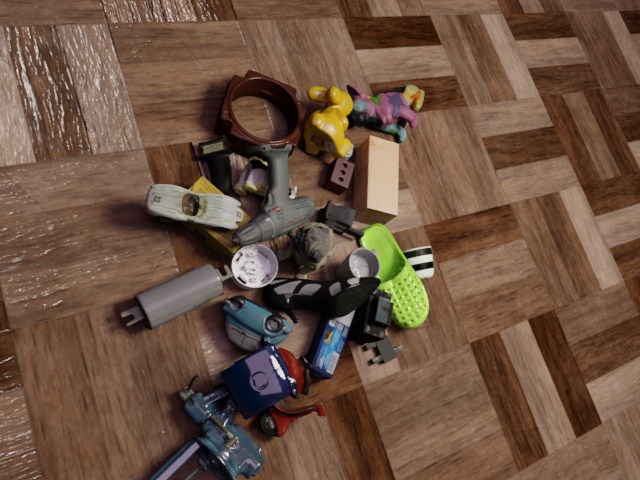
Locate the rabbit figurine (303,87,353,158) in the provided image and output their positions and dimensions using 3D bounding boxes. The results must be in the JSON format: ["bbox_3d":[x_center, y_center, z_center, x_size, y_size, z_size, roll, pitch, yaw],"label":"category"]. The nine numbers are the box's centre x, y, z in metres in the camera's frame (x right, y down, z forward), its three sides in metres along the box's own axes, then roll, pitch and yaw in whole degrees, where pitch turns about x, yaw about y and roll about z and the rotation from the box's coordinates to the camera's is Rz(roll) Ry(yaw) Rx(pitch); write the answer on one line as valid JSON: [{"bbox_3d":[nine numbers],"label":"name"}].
[{"bbox_3d":[0.023,-0.316,1.357,0.173,0.122,0.162,-59,140,-27],"label":"rabbit figurine"}]

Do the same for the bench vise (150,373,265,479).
[{"bbox_3d":[-0.232,0.398,1.021,0.223,0.129,0.240,49,56,2],"label":"bench vise"}]

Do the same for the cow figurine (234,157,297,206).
[{"bbox_3d":[-0.113,-0.123,1.277,0.167,0.068,0.098,29,65,-31],"label":"cow figurine"}]

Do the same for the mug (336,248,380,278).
[{"bbox_3d":[0.088,0.064,1.284,0.081,0.107,0.109,44,58,-5],"label":"mug"}]

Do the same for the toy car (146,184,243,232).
[{"bbox_3d":[-0.261,-0.067,1.128,0.202,0.056,0.073,10,69,-19],"label":"toy car"}]

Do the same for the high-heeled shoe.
[{"bbox_3d":[0.001,0.106,1.213,0.249,0.086,0.145,-20,43,-16],"label":"high-heeled shoe"}]

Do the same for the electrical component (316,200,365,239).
[{"bbox_3d":[0.057,-0.047,1.328,0.119,0.075,0.048,20,66,-12],"label":"electrical component"}]

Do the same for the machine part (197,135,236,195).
[{"bbox_3d":[-0.238,-0.170,1.252,0.084,0.039,0.139,-15,83,6],"label":"machine part"}]

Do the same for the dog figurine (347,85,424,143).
[{"bbox_3d":[0.164,-0.373,1.476,0.219,0.108,0.191,22,65,-12],"label":"dog figurine"}]

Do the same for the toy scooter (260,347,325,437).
[{"bbox_3d":[-0.054,0.319,1.131,0.135,0.075,0.184,-1,75,9],"label":"toy scooter"}]

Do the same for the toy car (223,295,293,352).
[{"bbox_3d":[-0.144,0.186,1.145,0.162,0.109,0.103,26,84,-4],"label":"toy car"}]

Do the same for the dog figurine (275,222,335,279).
[{"bbox_3d":[-0.001,0.000,1.221,0.121,0.190,0.172,37,60,-8],"label":"dog figurine"}]

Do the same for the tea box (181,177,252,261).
[{"bbox_3d":[-0.236,-0.047,1.203,0.169,0.068,0.098,42,61,-4],"label":"tea box"}]

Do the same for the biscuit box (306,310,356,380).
[{"bbox_3d":[0.026,0.215,1.228,0.059,0.063,0.202,29,63,-13],"label":"biscuit box"}]

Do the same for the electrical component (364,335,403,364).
[{"bbox_3d":[0.154,0.260,1.291,0.094,0.021,0.063,-17,79,-27],"label":"electrical component"}]

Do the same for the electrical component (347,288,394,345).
[{"bbox_3d":[0.116,0.174,1.242,0.058,0.134,0.115,19,63,-17],"label":"electrical component"}]

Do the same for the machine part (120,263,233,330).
[{"bbox_3d":[-0.291,0.116,1.116,0.243,0.079,0.079,-25,83,-30],"label":"machine part"}]

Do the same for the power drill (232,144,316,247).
[{"bbox_3d":[-0.109,-0.104,1.173,0.232,0.086,0.207,-15,95,-44],"label":"power drill"}]

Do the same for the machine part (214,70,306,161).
[{"bbox_3d":[-0.145,-0.302,1.324,0.201,0.087,0.201,18,64,-16],"label":"machine part"}]

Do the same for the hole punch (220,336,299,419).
[{"bbox_3d":[-0.122,0.277,1.062,0.116,0.092,0.142,-32,81,11],"label":"hole punch"}]
